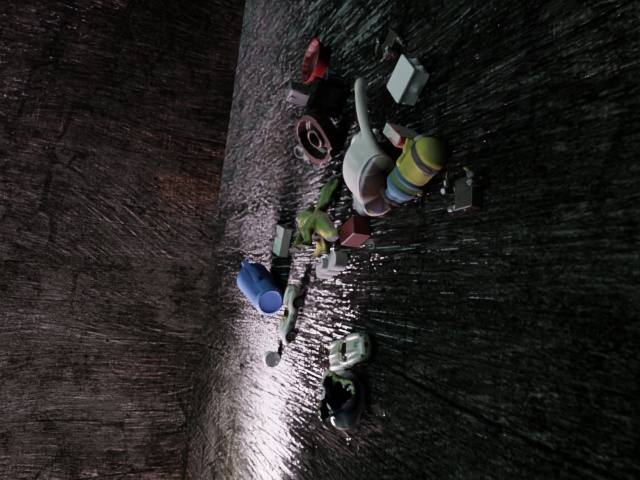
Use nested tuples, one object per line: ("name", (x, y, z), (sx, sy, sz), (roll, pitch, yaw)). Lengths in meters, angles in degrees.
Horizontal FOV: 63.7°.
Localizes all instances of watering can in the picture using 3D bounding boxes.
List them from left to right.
("watering can", (0.117, -0.205, 1.264), (0.228, 0.104, 0.341), (-121, 26, -60))

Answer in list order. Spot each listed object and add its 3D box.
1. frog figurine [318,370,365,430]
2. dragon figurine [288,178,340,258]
("frog figurine", (0.056, 0.391, 1.254), (0.156, 0.122, 0.140), (65, -172, -59))
("dragon figurine", (0.005, -0.077, 1.534), (0.406, 0.122, 0.246), (154, 131, -65))
